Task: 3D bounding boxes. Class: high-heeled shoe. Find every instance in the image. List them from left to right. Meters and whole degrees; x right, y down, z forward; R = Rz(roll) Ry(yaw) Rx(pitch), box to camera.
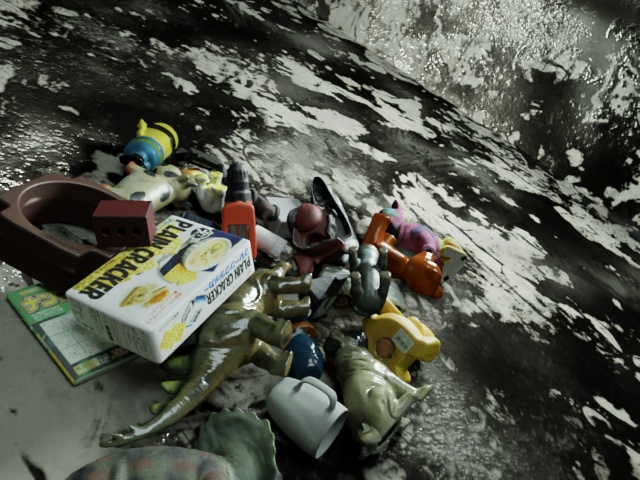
[{"bbox_3d":[0.023,-0.045,1.163,0.086,0.145,0.249,-17,22,-1],"label":"high-heeled shoe"}]

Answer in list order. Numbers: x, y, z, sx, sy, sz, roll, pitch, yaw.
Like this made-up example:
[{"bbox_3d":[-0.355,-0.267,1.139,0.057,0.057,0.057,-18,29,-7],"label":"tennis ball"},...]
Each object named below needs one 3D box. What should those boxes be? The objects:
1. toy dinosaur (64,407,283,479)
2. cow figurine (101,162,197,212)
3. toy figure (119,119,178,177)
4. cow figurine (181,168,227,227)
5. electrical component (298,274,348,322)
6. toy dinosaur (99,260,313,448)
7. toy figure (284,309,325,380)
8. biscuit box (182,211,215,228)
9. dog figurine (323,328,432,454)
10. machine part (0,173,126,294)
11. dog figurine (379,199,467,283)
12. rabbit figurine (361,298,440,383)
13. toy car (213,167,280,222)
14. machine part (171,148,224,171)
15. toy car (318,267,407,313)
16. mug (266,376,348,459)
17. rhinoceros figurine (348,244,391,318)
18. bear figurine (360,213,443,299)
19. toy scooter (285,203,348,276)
[{"bbox_3d":[-0.191,0.283,0.572,0.405,0.131,0.192,4,26,-27],"label":"toy dinosaur"},{"bbox_3d":[-0.323,-0.091,1.032,0.127,0.085,0.195,28,34,-2],"label":"cow figurine"},{"bbox_3d":[-0.364,-0.189,1.148,0.089,0.082,0.180,18,31,-10],"label":"toy figure"},{"bbox_3d":[-0.230,-0.091,1.113,0.068,0.098,0.168,-13,31,-41],"label":"cow figurine"},{"bbox_3d":[0.002,0.096,0.978,0.075,0.119,0.048,-13,50,-44],"label":"electrical component"},{"bbox_3d":[-0.134,0.138,0.801,0.199,0.104,0.471,8,26,11],"label":"toy dinosaur"},{"bbox_3d":[-0.034,0.172,0.901,0.064,0.057,0.155,23,26,-26],"label":"toy figure"},{"bbox_3d":[-0.242,0.032,0.940,0.063,0.059,0.203,23,32,-9],"label":"biscuit box"},{"bbox_3d":[0.055,0.226,0.848,0.191,0.121,0.172,36,11,25],"label":"dog figurine"},{"bbox_3d":[-0.389,-0.012,0.852,0.201,0.087,0.201,29,26,-1],"label":"machine part"},{"bbox_3d":[0.231,-0.004,1.313,0.191,0.108,0.219,7,35,-29],"label":"dog figurine"},{"bbox_3d":[0.148,0.187,0.994,0.163,0.121,0.173,38,18,33],"label":"rabbit figurine"},{"bbox_3d":[-0.165,-0.099,1.157,0.202,0.053,0.089,36,5,41],"label":"toy car"},{"bbox_3d":[-0.274,-0.177,1.175,0.084,0.039,0.139,11,3,-41],"label":"machine part"},{"bbox_3d":[0.090,0.104,1.091,0.202,0.056,0.074,14,34,-21],"label":"toy car"},{"bbox_3d":[-0.023,0.241,0.770,0.107,0.109,0.081,28,37,22],"label":"mug"},{"bbox_3d":[0.089,0.068,0.985,0.073,0.112,0.190,-4,25,3],"label":"rhinoceros figurine"},{"bbox_3d":[0.185,0.038,1.157,0.196,0.120,0.132,15,62,29],"label":"bear figurine"},{"bbox_3d":[-0.002,-0.003,1.074,0.075,0.135,0.184,49,37,-46],"label":"toy scooter"}]
